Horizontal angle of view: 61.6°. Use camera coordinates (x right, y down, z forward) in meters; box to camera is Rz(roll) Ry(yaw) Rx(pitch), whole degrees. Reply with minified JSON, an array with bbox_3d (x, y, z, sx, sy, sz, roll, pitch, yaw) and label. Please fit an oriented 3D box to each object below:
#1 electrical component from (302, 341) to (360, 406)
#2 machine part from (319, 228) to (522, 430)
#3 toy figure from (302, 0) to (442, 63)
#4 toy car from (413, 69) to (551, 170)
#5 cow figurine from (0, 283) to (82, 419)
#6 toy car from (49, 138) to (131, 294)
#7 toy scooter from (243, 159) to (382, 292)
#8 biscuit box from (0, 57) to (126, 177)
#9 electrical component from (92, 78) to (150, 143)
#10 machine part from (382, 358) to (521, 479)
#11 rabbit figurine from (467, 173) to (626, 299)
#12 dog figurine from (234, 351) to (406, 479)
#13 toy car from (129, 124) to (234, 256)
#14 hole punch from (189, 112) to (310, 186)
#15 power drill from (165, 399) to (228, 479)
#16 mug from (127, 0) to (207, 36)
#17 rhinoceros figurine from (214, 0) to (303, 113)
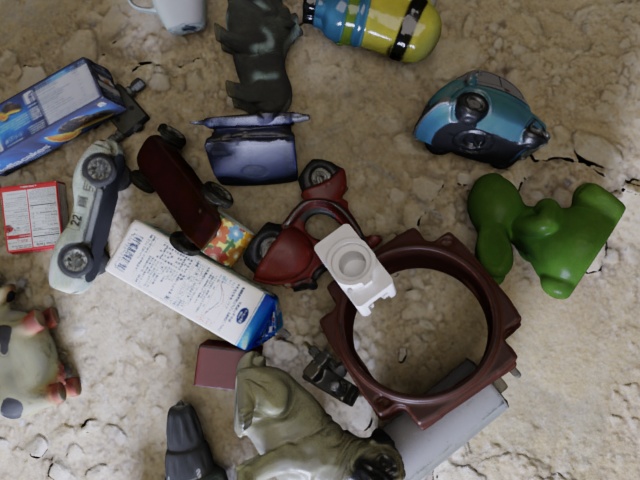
[{"bbox_3d":[0.013,0.166,0.666,0.078,0.102,0.045,21,74,32],"label":"electrical component"},{"bbox_3d":[0.117,0.102,0.643,0.201,0.087,0.201,-34,67,-1],"label":"machine part"},{"bbox_3d":[0.066,-0.282,0.692,0.180,0.082,0.089,8,98,-4],"label":"toy figure"},{"bbox_3d":[0.206,-0.161,0.679,0.162,0.109,0.103,13,71,-8],"label":"toy car"},{"bbox_3d":[-0.399,0.131,0.677,0.127,0.085,0.195,-21,89,-7],"label":"cow figurine"},{"bbox_3d":[-0.291,-0.031,0.684,0.056,0.073,0.201,14,88,-1],"label":"toy car"},{"bbox_3d":[-0.001,-0.002,0.687,0.135,0.075,0.184,36,84,-1],"label":"toy scooter"},{"bbox_3d":[-0.354,-0.151,0.681,0.203,0.063,0.059,-25,87,8],"label":"biscuit box"},{"bbox_3d":[-0.260,-0.170,0.715,0.094,0.021,0.063,-43,89,-2],"label":"electrical component"},{"bbox_3d":[0.148,0.231,0.677,0.243,0.079,0.079,-40,89,-1],"label":"machine part"},{"bbox_3d":[0.257,-0.009,0.678,0.170,0.121,0.159,34,82,23],"label":"rabbit figurine"},{"bbox_3d":[-0.003,0.214,0.619,0.191,0.121,0.172,0,82,-11],"label":"dog figurine"},{"bbox_3d":[-0.169,-0.062,0.657,0.089,0.053,0.202,-53,54,12],"label":"toy car"},{"bbox_3d":[-0.082,-0.113,0.672,0.142,0.116,0.092,0,96,0],"label":"hole punch"},{"bbox_3d":[-0.091,0.317,0.672,0.207,0.086,0.232,1,90,-4],"label":"power drill"},{"bbox_3d":[-0.196,-0.322,0.692,0.110,0.081,0.107,-15,97,-8],"label":"mug"},{"bbox_3d":[-0.077,-0.257,0.693,0.112,0.073,0.190,-4,88,1],"label":"rhinoceros figurine"}]
